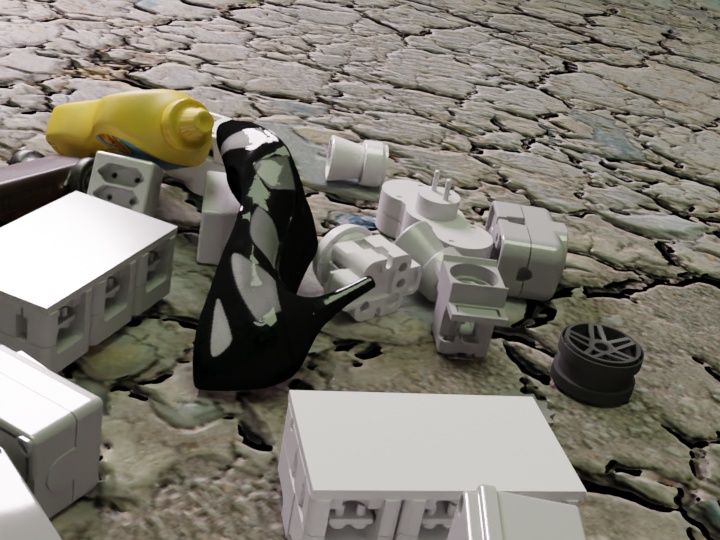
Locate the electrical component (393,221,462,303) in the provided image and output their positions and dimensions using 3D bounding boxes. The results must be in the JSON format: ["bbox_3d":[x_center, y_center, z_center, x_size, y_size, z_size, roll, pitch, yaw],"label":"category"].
[{"bbox_3d":[0.056,-0.005,0.863,0.055,0.045,0.045,45,39,22],"label":"electrical component"}]

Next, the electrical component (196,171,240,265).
[{"bbox_3d":[-0.093,-0.041,0.886,0.076,0.047,0.083,6,27,-9],"label":"electrical component"}]

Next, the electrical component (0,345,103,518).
[{"bbox_3d":[-0.192,0.085,0.588,0.096,0.061,0.061,23,29,23],"label":"electrical component"}]

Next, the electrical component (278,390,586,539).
[{"bbox_3d":[0.035,0.120,0.604,0.150,0.061,0.089,3,28,-14],"label":"electrical component"}]

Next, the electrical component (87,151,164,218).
[{"bbox_3d":[-0.187,-0.054,0.869,0.047,0.065,0.076,12,-2,3],"label":"electrical component"}]

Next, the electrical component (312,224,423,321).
[{"bbox_3d":[0.000,0.000,0.831,0.078,0.058,0.057,-13,38,-39],"label":"electrical component"}]

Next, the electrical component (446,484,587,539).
[{"bbox_3d":[0.062,0.170,0.466,0.056,0.108,0.108,12,27,-4],"label":"electrical component"}]

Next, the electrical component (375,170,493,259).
[{"bbox_3d":[0.065,-0.049,0.931,0.052,0.073,0.138,-6,31,-29],"label":"electrical component"}]

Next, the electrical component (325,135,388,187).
[{"bbox_3d":[-0.003,-0.106,1.049,0.055,0.045,0.045,7,27,-9],"label":"electrical component"}]

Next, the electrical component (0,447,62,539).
[{"bbox_3d":[-0.195,0.141,0.485,0.109,0.056,0.109,-11,34,-36],"label":"electrical component"}]

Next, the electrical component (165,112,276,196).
[{"bbox_3d":[-0.129,-0.103,0.981,0.095,0.059,0.053,18,28,14],"label":"electrical component"}]

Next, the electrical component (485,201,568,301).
[{"bbox_3d":[0.141,-0.016,0.918,0.059,0.053,0.095,9,27,-4],"label":"electrical component"}]

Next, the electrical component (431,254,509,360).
[{"bbox_3d":[0.079,0.028,0.797,0.042,0.063,0.081,8,27,-8],"label":"electrical component"}]

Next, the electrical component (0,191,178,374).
[{"bbox_3d":[-0.204,0.009,0.732,0.089,0.061,0.150,19,28,16],"label":"electrical component"}]
